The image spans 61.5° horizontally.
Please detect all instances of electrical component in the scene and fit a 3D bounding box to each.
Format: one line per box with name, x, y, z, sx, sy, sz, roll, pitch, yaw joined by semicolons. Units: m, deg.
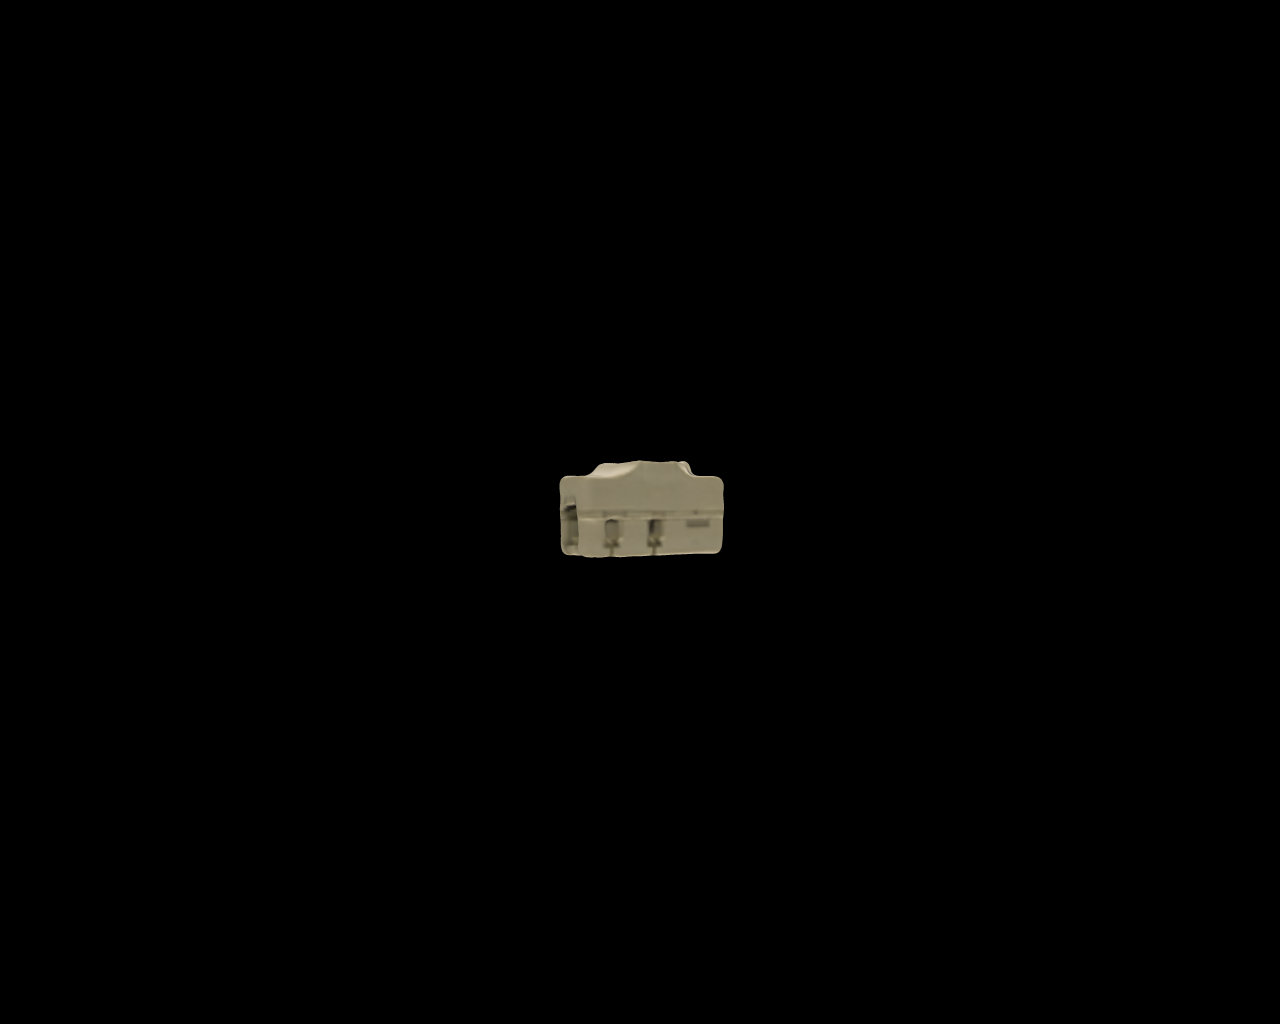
electrical component;0.001;-0.003;0.650;0.089;0.055;0.050;0;0;-21
